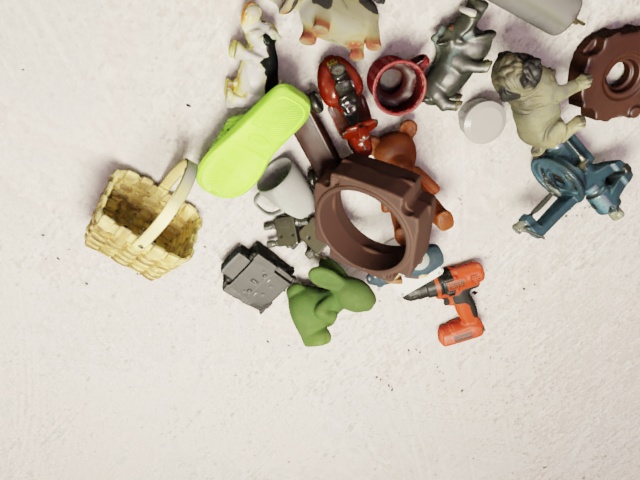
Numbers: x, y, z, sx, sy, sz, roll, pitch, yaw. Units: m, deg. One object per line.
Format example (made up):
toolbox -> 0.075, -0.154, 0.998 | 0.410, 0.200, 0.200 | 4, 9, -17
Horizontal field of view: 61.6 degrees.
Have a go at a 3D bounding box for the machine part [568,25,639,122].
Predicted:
machine part -> 0.548, -0.304, 0.990 | 0.179, 0.056, 0.179 | -3, 118, -6

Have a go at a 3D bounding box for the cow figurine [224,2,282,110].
cow figurine -> -0.100, -0.297, 0.885 | 0.098, 0.068, 0.167 | 7, 121, -19

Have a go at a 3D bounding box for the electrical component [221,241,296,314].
electrical component -> -0.133, 0.072, 1.090 | 0.134, 0.058, 0.115 | 36, 106, -25

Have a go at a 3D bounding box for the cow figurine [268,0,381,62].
cow figurine -> 0.005, -0.371, 0.843 | 0.195, 0.085, 0.127 | 9, 78, -27

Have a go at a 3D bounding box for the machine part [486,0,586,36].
machine part -> 0.342, -0.407, 0.887 | 0.243, 0.079, 0.079 | 19, 114, -19

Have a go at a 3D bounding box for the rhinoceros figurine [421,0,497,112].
rhinoceros figurine -> 0.237, -0.315, 0.924 | 0.112, 0.073, 0.190 | 28, 122, 2

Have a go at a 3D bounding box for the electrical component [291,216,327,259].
electrical component -> -0.002, -0.005, 1.078 | 0.078, 0.045, 0.102 | 38, 107, 5

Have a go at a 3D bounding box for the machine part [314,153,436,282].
machine part -> 0.090, -0.036, 0.941 | 0.202, 0.087, 0.200 | 21, 136, 22

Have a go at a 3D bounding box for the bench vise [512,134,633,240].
bench vise -> 0.480, -0.084, 1.052 | 0.240, 0.129, 0.223 | -44, 109, -4

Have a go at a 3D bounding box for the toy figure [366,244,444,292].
toy figure -> 0.164, 0.051, 1.058 | 0.154, 0.064, 0.057 | -20, 142, -2

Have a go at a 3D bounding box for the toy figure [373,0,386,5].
toy figure -> 0.121, -0.459, 0.825 | 0.089, 0.082, 0.180 | 27, 114, -24

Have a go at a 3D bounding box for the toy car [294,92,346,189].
toy car -> -0.008, -0.180, 0.973 | 0.089, 0.053, 0.202 | -18, 120, 24

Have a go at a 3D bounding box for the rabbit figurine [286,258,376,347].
rabbit figurine -> 0.028, 0.116, 1.108 | 0.170, 0.121, 0.159 | -20, 99, 19

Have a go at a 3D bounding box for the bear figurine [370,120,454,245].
bear figurine -> 0.161, -0.109, 0.998 | 0.120, 0.132, 0.195 | -19, 126, 5

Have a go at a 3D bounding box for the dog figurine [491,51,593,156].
dog figurine -> 0.356, -0.229, 0.929 | 0.190, 0.121, 0.172 | -6, 104, -32

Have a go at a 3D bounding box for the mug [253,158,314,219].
mug -> -0.063, -0.081, 1.004 | 0.109, 0.081, 0.107 | -42, 127, 8

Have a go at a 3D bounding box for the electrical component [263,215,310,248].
electrical component -> -0.064, -0.016, 1.055 | 0.094, 0.021, 0.063 | -9, 97, 13

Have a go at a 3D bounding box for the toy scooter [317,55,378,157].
toy scooter -> 0.050, -0.219, 0.897 | 0.075, 0.135, 0.183 | -22, 105, 4
